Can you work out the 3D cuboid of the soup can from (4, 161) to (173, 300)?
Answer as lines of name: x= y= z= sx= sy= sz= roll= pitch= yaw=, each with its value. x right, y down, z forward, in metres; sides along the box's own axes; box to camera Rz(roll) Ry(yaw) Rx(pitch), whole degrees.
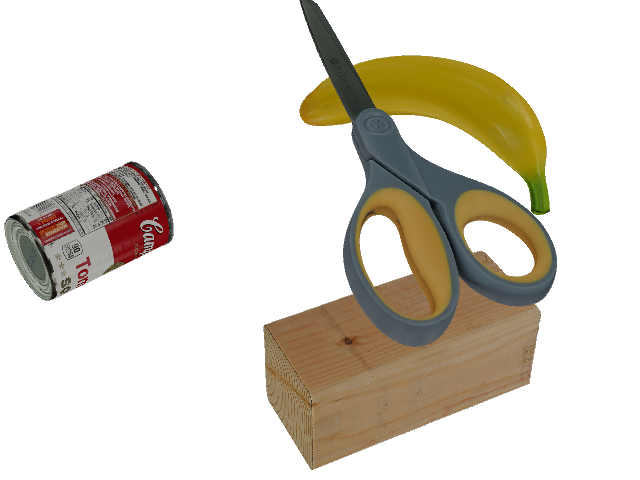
soup can: x=-0.167 y=-0.008 z=0.775 sx=0.102 sy=0.068 sz=0.069 roll=-28 pitch=15 yaw=-30

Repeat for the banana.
banana: x=0.065 y=-0.080 z=0.656 sx=0.198 sy=0.069 sz=0.037 roll=27 pitch=5 yaw=39

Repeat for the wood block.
wood block: x=0.066 y=0.094 z=0.876 sx=0.205 sy=0.090 sz=0.091 roll=-17 pitch=42 yaw=-20

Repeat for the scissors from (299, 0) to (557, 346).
scissors: x=0.044 y=-0.040 z=0.467 sx=0.096 sy=0.202 sz=0.016 roll=3 pitch=-40 yaw=-10
